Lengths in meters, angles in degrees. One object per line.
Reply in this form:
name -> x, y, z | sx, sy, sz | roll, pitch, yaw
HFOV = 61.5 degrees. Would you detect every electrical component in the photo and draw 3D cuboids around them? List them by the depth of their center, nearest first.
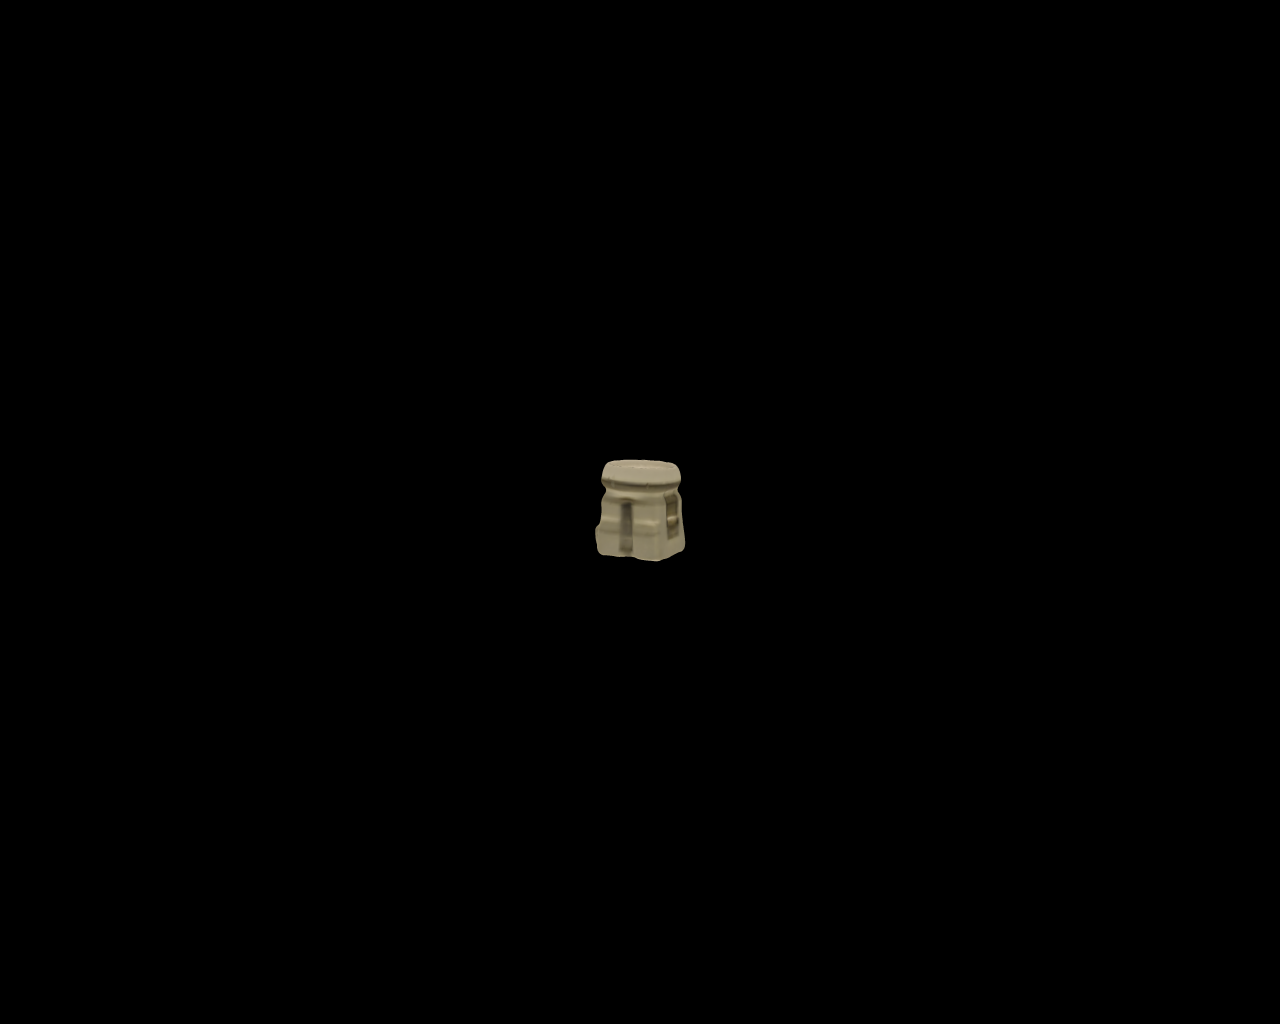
electrical component -> 0.001, -0.003, 0.650 | 0.066, 0.055, 0.048 | 5, 12, 28
